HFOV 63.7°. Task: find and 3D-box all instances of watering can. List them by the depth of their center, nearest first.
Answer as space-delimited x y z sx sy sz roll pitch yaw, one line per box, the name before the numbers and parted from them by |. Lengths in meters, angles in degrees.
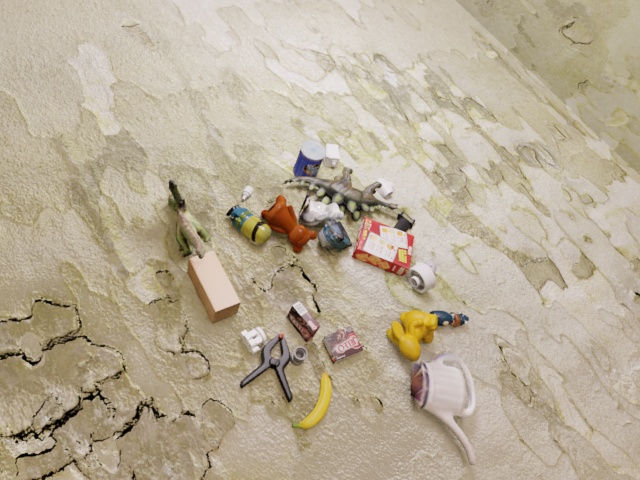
watering can | 0.401 0.522 1.655 0.224 0.101 0.356 13 51 -9

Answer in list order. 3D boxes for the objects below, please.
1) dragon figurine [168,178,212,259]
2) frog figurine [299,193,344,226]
dragon figurine | -0.449 -0.082 1.684 0.123 0.412 0.240 -26 107 -16
frog figurine | 0.006 -0.099 1.962 0.159 0.138 0.123 25 91 -9
